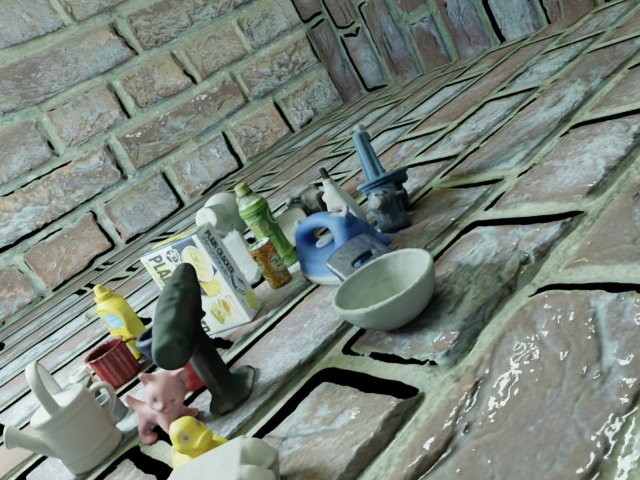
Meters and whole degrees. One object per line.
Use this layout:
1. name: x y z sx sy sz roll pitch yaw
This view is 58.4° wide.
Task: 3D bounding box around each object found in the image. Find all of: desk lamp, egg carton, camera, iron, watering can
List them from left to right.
1. watering can: -0.432 0.290 0.950 0.173 0.194 0.100 -41 21 -33
2. egg carton: -0.114 0.290 0.649 0.150 0.069 0.107 -28 17 4
3. desk lamp: -0.223 -0.005 1.424 0.118 0.214 0.203 -26 17 11
4. camera: -0.057 -0.086 1.578 0.137 0.101 0.142 -38 19 -25
5. iron: 0.010 0.004 1.142 0.257 0.142 0.119 -8 27 51

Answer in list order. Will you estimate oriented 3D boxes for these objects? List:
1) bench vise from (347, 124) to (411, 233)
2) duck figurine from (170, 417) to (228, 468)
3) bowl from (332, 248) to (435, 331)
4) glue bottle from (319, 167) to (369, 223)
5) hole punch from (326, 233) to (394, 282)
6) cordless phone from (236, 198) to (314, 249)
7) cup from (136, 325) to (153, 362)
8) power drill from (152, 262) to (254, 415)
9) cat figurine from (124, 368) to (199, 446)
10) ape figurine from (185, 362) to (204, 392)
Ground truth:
1. bench vise: 0.132 -0.140 1.222 0.121 0.220 0.207 -28 17 4
2. duck figurine: -0.167 0.272 0.758 0.104 0.086 0.078 -14 23 40
3. bowl: 0.107 0.086 0.865 0.167 0.075 0.167 -27 17 9
4. glue bottle: 0.042 -0.089 1.304 0.078 0.173 0.037 -18 20 32
5. hole punch: 0.082 0.046 0.993 0.109 0.091 0.100 -36 18 -19
6. cordless phone: -0.115 -0.055 1.440 0.147 0.185 0.094 -30 17 -3
7. cup: -0.287 0.208 1.120 0.117 0.095 0.092 -22 19 23
8. power drill: -0.189 0.159 0.906 0.075 0.209 0.229 -27 17 7
9. cat figurine: -0.253 0.251 0.901 0.127 0.118 0.067 -21 19 25
10. ape figurine: -0.238 0.219 1.014 0.078 0.092 0.076 -34 18 -16
